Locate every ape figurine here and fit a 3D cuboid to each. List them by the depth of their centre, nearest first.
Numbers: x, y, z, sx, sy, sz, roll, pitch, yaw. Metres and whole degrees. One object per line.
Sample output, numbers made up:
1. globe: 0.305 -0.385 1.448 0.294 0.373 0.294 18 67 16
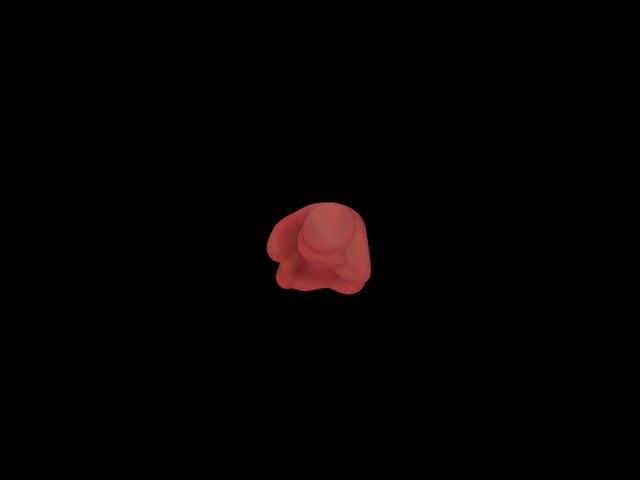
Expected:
1. ape figurine: 0.004 0.001 0.400 0.077 0.092 0.076 41 75 14
